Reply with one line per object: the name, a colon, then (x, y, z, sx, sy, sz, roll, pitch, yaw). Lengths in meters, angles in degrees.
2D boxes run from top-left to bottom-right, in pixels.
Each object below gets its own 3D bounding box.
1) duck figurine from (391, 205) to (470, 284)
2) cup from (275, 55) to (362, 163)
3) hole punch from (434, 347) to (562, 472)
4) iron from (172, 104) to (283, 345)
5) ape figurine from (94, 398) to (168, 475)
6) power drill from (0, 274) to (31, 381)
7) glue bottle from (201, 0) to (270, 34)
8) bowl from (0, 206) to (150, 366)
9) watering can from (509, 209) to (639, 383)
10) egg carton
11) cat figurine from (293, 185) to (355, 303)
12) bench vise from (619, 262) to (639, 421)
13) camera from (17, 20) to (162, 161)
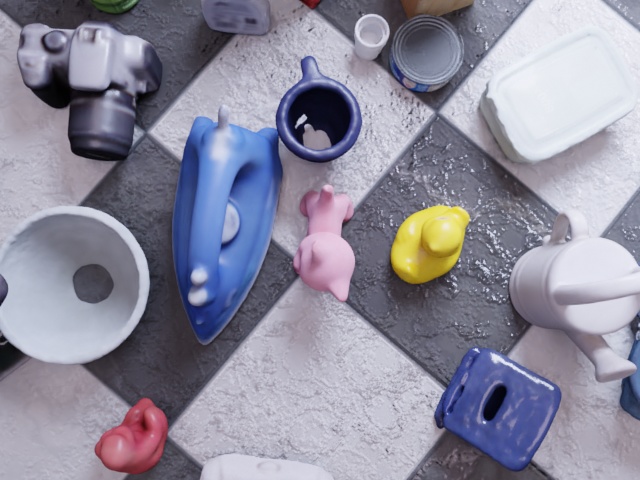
duck figurine: (0.128, 0.003, 0.645, 0.077, 0.086, 0.104, 43, 85, 2)
cup: (-0.005, -0.137, 0.646, 0.091, 0.095, 0.118, -11, 86, -3)
hole punch: (0.192, 0.183, 0.630, 0.101, 0.091, 0.109, 30, 85, 0)
iron: (-0.111, -0.012, 0.608, 0.118, 0.141, 0.258, 8, 85, -1)
ape figurine: (-0.204, 0.217, 0.610, 0.078, 0.092, 0.076, -12, 86, -3)
power drill: (-0.360, 0.105, 0.554, 0.230, 0.208, 0.075, -39, 87, -5)
glue bottle: (-0.095, -0.276, 0.614, 0.078, 0.173, 0.037, 6, 85, -1)
bowl: (-0.263, 0.050, 0.630, 0.167, 0.074, 0.167, 0, 85, -2)
watering can: (0.282, 0.055, 0.593, 0.101, 0.194, 0.173, -32, 87, -4)
egg carton: (-0.059, 0.292, 0.621, 0.150, 0.069, 0.107, 6, 85, -2)
cat figurine: (0.006, 0.002, 0.624, 0.067, 0.117, 0.128, 3, 85, -2)
bench vise: (0.378, 0.096, 0.581, 0.121, 0.219, 0.207, -7, 86, -3)
camera: (-0.259, -0.163, 0.634, 0.143, 0.100, 0.137, 3, 85, -2)
